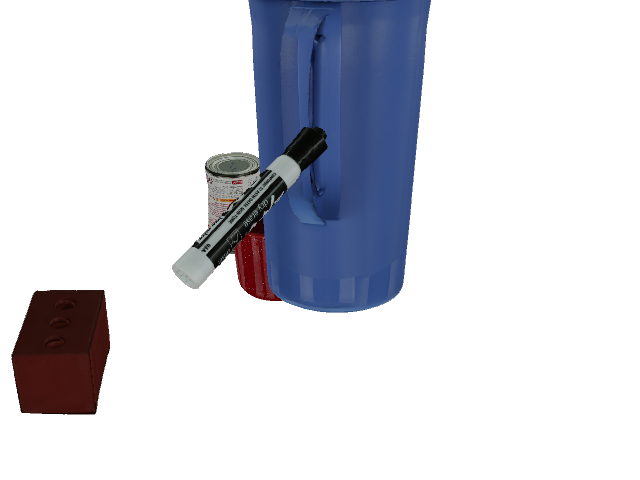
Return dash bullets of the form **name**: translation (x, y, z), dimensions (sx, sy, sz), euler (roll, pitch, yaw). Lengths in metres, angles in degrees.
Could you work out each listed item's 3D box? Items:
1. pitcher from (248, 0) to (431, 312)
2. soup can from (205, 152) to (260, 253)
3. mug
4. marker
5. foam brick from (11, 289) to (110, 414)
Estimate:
- **pitcher**: translation (0.009, -0.070, 0.799), dimensions (0.149, 0.243, 0.145), euler (-10, 22, -28)
- **soup can**: translation (-0.101, -0.045, 1.253), dimensions (0.068, 0.102, 0.068), euler (0, 28, 0)
- **mug**: translation (-0.035, 0.000, 1.051), dimensions (0.093, 0.081, 0.117), euler (23, 41, 35)
- **marker**: translation (-0.037, -0.021, 0.602), dimensions (0.121, 0.020, 0.020), euler (-49, 22, -21)
- **foam brick**: translation (-0.179, 0.077, 0.743), dimensions (0.053, 0.051, 0.078), euler (0, 31, -3)
